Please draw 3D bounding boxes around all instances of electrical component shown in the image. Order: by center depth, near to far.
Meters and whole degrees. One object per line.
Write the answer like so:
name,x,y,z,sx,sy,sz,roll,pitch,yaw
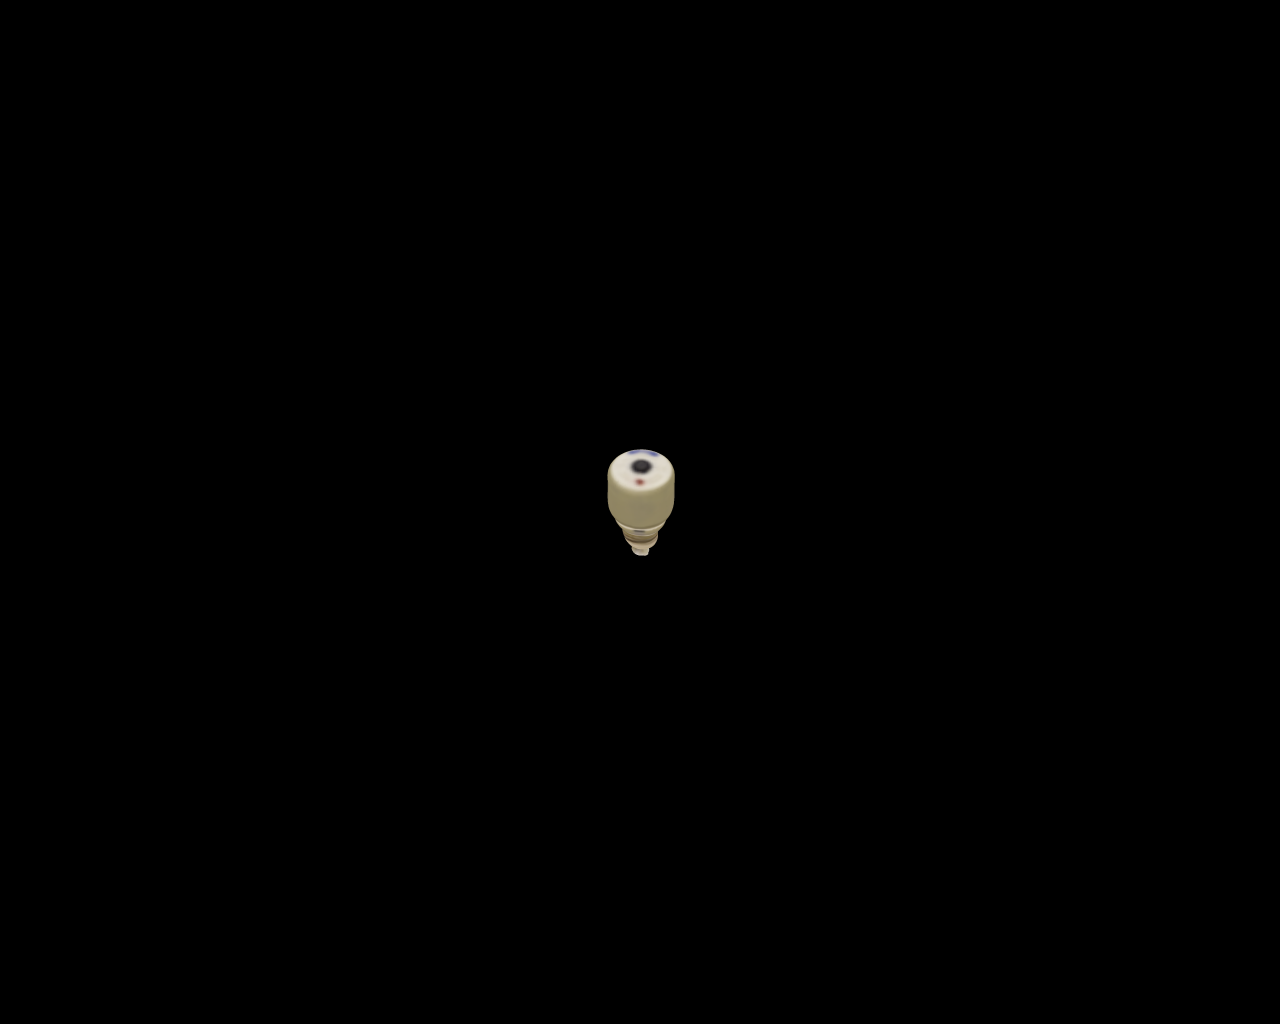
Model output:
electrical component,0.001,-0.003,0.650,0.040,0.040,0.078,0,-45,0
